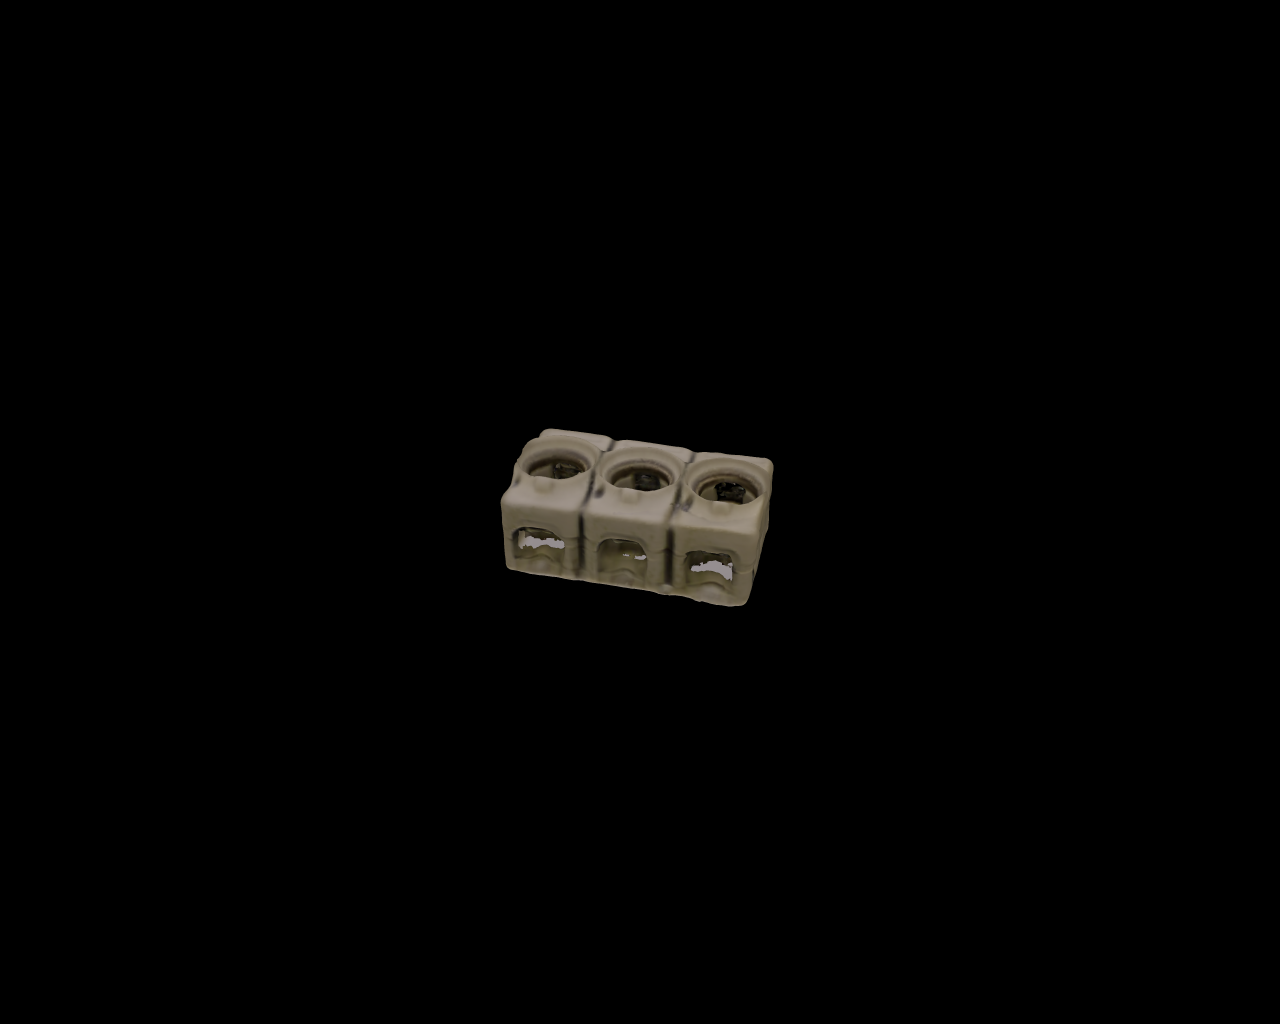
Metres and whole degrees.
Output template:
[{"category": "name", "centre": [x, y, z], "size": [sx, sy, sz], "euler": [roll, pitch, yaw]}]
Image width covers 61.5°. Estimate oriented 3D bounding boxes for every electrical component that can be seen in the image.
[{"category": "electrical component", "centre": [0.001, -0.003, 0.650], "size": [0.150, 0.061, 0.090], "euler": [8, 36, 11]}]
